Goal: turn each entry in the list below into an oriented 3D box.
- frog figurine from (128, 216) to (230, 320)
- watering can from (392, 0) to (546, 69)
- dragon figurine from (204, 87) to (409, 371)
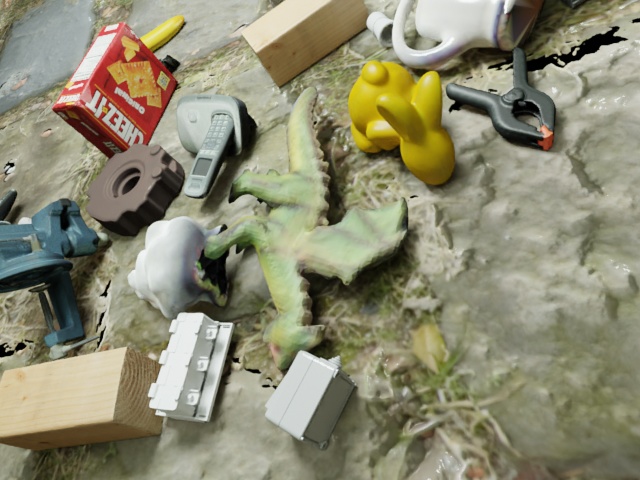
[{"bbox_3d":[-0.214,0.040,0.718,0.159,0.137,0.123,-7,7,19],"label":"frog figurine"},{"bbox_3d":[0.246,-0.409,0.788,0.226,0.349,0.103,24,-6,35],"label":"watering can"},{"bbox_3d":[0.002,-0.035,0.691,0.244,0.416,0.120,16,-19,20],"label":"dragon figurine"}]
